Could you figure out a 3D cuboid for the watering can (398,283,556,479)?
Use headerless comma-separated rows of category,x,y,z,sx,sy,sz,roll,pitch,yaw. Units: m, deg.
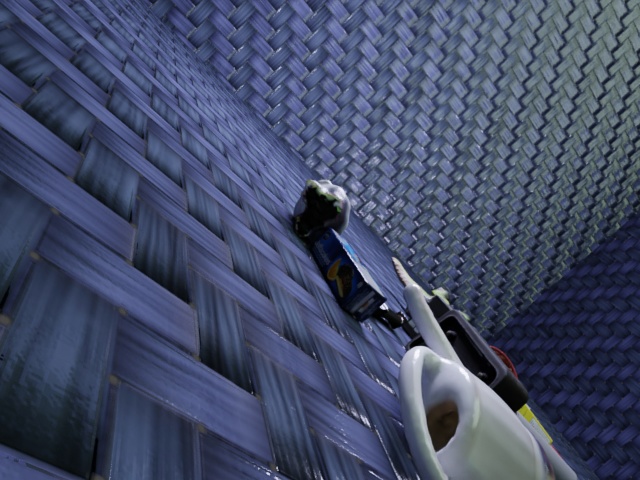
watering can,0.179,0.206,0.642,0.222,0.103,0.355,44,25,-15

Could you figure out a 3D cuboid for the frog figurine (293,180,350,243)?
frog figurine,0.003,-0.054,1.078,0.159,0.122,0.138,60,21,-84

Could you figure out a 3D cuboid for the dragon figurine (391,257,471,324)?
dragon figurine,0.297,0.212,1.359,0.414,0.121,0.243,48,16,14
